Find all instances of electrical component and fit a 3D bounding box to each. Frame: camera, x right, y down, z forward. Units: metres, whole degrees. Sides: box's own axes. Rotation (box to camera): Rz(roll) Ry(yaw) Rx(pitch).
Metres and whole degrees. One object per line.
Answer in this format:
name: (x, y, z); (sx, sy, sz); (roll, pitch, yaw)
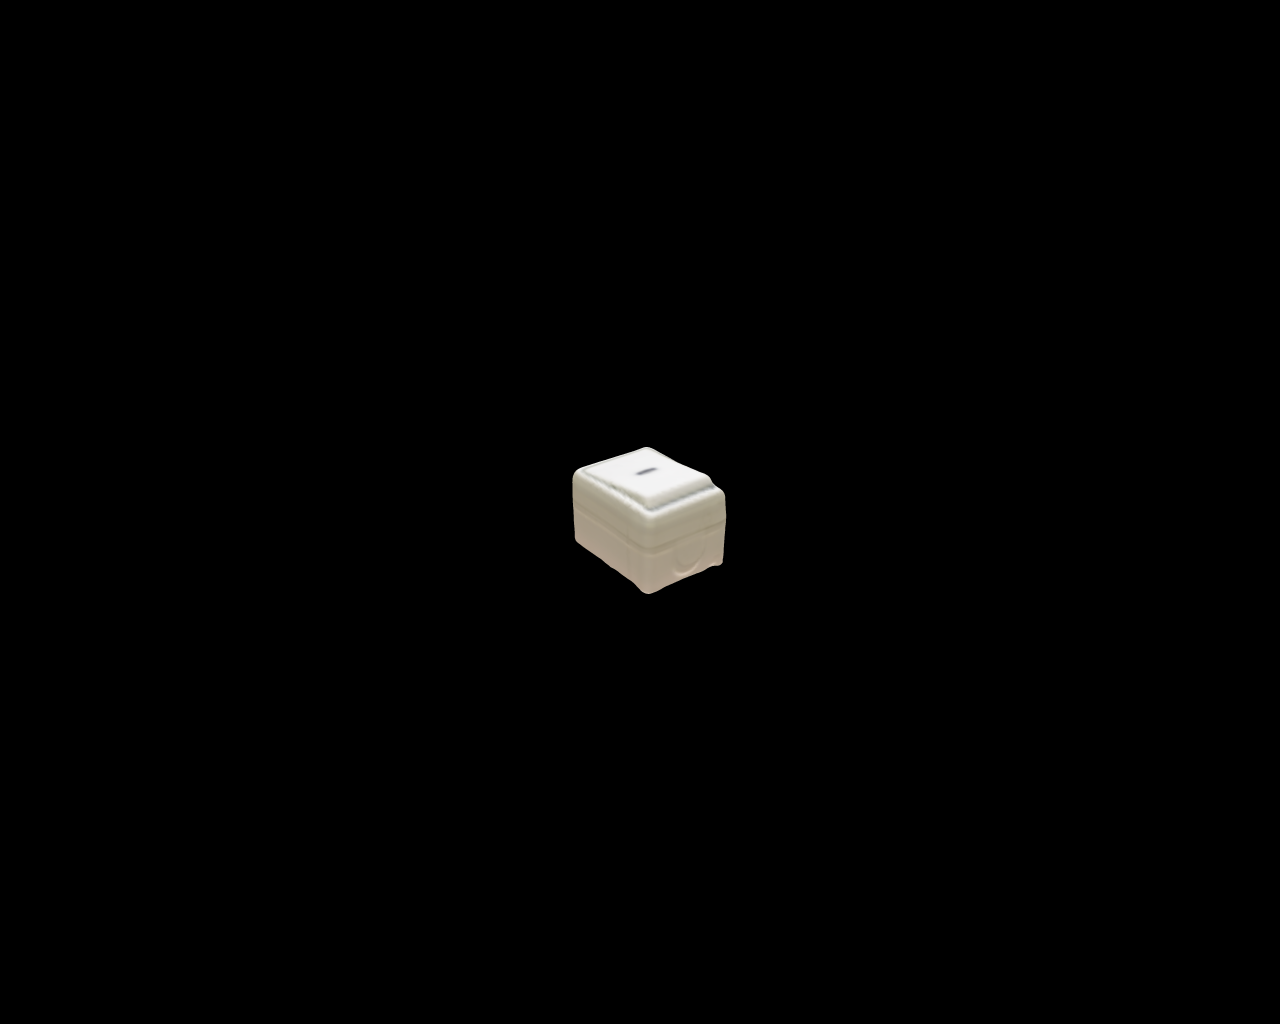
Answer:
electrical component: (0.001, -0.003, 0.650); (0.062, 0.061, 0.096); (-20, 35, -31)
